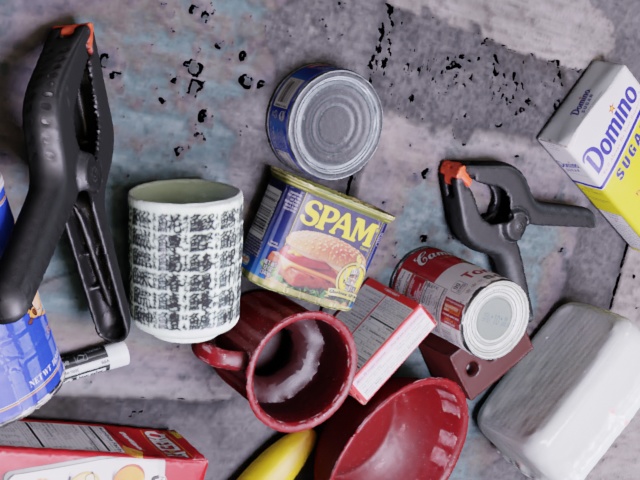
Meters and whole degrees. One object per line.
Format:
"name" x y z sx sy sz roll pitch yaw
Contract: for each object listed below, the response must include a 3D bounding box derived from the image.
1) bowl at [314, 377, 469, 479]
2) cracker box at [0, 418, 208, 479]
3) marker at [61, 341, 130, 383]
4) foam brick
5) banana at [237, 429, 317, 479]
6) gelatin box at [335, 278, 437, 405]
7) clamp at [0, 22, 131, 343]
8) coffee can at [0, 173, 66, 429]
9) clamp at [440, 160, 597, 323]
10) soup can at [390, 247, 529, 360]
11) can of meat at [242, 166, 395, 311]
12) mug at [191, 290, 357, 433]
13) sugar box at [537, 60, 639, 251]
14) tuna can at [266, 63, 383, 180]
"bowl" 0.048 0.172 0.881 0.161 0.055 0.162 -24 129 -33
"cracker box" -0.204 0.211 0.747 0.213 0.072 0.164 11 99 -34
"marker" -0.193 0.096 0.749 0.120 0.020 0.020 -16 112 -27
"foam brick" 0.133 0.090 0.923 0.078 0.051 0.053 -37 119 -17
"banana" -0.063 0.227 0.827 0.037 0.070 0.197 51 47 -23
"gelatin box" 0.038 0.080 0.850 0.089 0.073 0.030 -48 123 -11
"clamp" -0.157 -0.034 0.687 0.164 0.036 0.210 53 35 -70
"coffee can" -0.227 0.037 0.661 0.102 0.103 0.140 -23 115 -24
"clamp" 0.159 -0.004 0.919 0.171 0.039 0.120 29 82 -29
"soup can" 0.112 0.050 0.868 0.068 0.102 0.068 -9 108 -28
"can of meat" -0.005 0.001 0.812 0.101 0.058 0.084 20 96 -33
"mug" -0.042 0.085 0.799 0.117 0.082 0.093 6 101 -33
"sugar box" 0.281 -0.071 0.968 0.176 0.048 0.093 41 82 -34
"tuna can" 0.005 -0.089 0.805 0.086 0.034 0.086 -9 109 -29
